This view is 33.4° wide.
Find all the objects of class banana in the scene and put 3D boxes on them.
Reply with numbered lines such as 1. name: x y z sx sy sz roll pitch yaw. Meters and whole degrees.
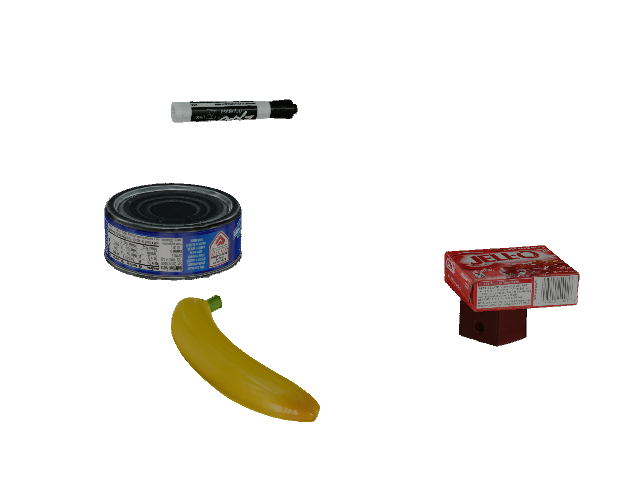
1. banana: -0.074 0.090 0.862 0.069 0.037 0.198 -12 31 -26

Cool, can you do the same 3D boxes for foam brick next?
1. foam brick: 0.180 0.064 1.106 0.051 0.078 0.053 -14 19 -42

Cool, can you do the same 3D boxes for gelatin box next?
1. gelatin box: 0.151 0.029 0.852 0.089 0.030 0.073 -3 17 -9

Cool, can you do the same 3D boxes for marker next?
1. marker: -0.079 -0.122 1.000 0.121 0.020 0.020 -5 2 -21

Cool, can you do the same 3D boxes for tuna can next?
1. tuna can: -0.091 -0.007 0.663 0.086 0.034 0.086 3 22 -1
